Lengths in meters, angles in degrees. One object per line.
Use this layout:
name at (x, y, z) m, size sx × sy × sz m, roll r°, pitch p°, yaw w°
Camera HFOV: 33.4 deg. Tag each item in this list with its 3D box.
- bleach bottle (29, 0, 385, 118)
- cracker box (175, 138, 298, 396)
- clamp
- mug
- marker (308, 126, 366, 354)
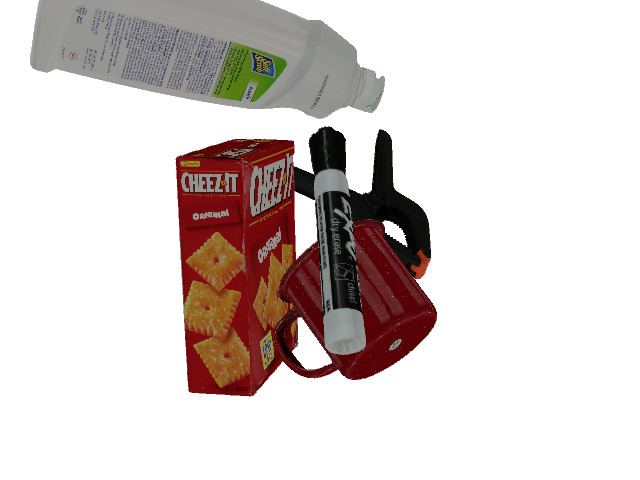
bleach bottle at (-0.077, -0.138, 0.780) m, size 0.250 × 0.068 × 0.103 m, roll 16°, pitch -36°, yaw -12°
cracker box at (-0.071, 0.018, 0.999) m, size 0.072 × 0.214 × 0.164 m, roll 2°, pitch 11°, yaw 14°
clamp at (0.048, -0.038, 1.198) m, size 0.164 × 0.210 × 0.036 m, roll -14°, pitch -37°, yaw -23°
mug at (0.020, 0.052, 0.765) m, size 0.117 × 0.081 × 0.093 m, roll -37°, pitch -23°, yaw 2°
marker at (0.007, -0.004, 0.514) m, size 0.020 × 0.121 × 0.020 m, roll -4°, pitch -30°, yaw -2°
